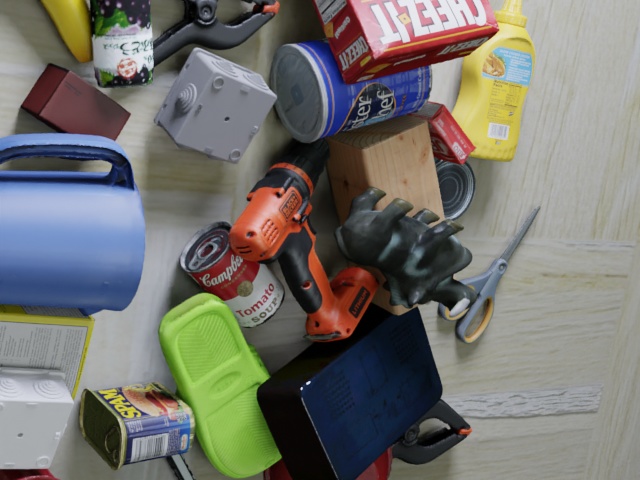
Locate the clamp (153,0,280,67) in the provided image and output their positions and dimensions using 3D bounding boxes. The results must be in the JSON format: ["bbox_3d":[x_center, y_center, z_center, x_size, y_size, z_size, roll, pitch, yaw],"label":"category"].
[{"bbox_3d":[-0.124,-0.216,1.049,0.171,0.039,0.120,1,111,-27],"label":"clamp"}]

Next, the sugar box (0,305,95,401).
[{"bbox_3d":[-0.313,0.105,1.021,0.175,0.048,0.093,9,104,-32],"label":"sugar box"}]

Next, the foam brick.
[{"bbox_3d":[-0.228,-0.121,1.001,0.078,0.051,0.053,37,83,-36],"label":"foam brick"}]

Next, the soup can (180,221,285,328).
[{"bbox_3d":[-0.092,0.038,1.133,0.068,0.069,0.102,-48,125,-12],"label":"soup can"}]

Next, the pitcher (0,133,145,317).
[{"bbox_3d":[-0.285,-0.012,0.952,0.242,0.145,0.149,2,78,-31],"label":"pitcher"}]

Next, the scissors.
[{"bbox_3d":[0.214,0.035,1.366,0.096,0.016,0.202,21,93,-36],"label":"scissors"}]

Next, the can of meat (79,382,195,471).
[{"bbox_3d":[-0.188,0.188,1.096,0.083,0.102,0.057,-3,109,-35],"label":"can of meat"}]

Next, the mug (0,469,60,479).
[{"bbox_3d":[-0.290,0.265,1.064,0.117,0.082,0.093,32,86,-36],"label":"mug"}]

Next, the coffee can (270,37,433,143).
[{"bbox_3d":[0.033,-0.169,1.127,0.140,0.103,0.103,-18,114,-28],"label":"coffee can"}]

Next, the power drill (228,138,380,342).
[{"bbox_3d":[-0.008,0.001,1.148,0.187,0.057,0.184,57,46,-26],"label":"power drill"}]

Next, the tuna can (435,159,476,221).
[{"bbox_3d":[0.145,-0.063,1.278,0.086,0.034,0.086,-11,111,-31],"label":"tuna can"}]

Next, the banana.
[{"bbox_3d":[-0.265,-0.238,0.951,0.197,0.037,0.070,35,103,-35],"label":"banana"}]

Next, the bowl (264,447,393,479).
[{"bbox_3d":[0.018,0.278,1.264,0.162,0.055,0.162,-4,104,-15],"label":"bowl"}]

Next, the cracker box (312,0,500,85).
[{"bbox_3d":[0.068,-0.281,1.077,0.163,0.072,0.214,-18,83,-28],"label":"cracker box"}]

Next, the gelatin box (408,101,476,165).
[{"bbox_3d":[0.123,-0.124,1.209,0.030,0.089,0.073,-50,125,-13],"label":"gelatin box"}]

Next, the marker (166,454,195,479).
[{"bbox_3d":[-0.152,0.262,1.194,0.020,0.020,0.121,-33,121,-21],"label":"marker"}]

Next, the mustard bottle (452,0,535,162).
[{"bbox_3d":[0.208,-0.192,1.263,0.096,0.058,0.192,5,102,-34],"label":"mustard bottle"}]

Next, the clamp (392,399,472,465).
[{"bbox_3d":[0.102,0.230,1.341,0.209,0.036,0.164,-3,107,-29],"label":"clamp"}]

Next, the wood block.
[{"bbox_3d":[0.078,-0.032,1.208,0.090,0.091,0.206,-26,118,-24],"label":"wood block"}]
